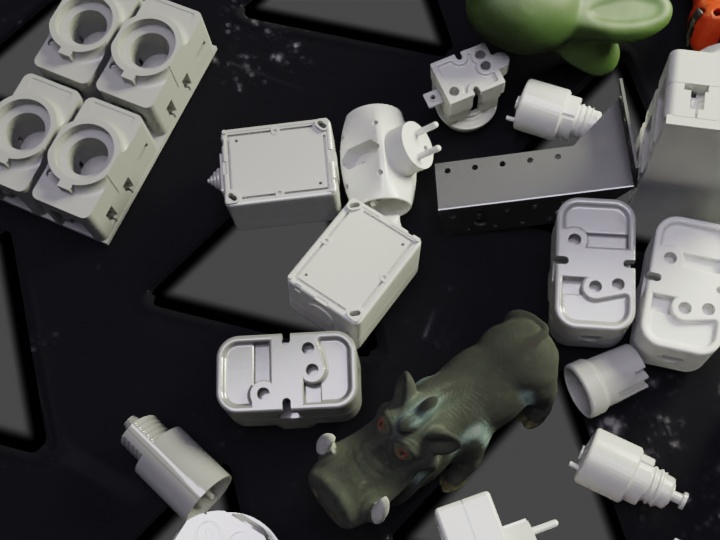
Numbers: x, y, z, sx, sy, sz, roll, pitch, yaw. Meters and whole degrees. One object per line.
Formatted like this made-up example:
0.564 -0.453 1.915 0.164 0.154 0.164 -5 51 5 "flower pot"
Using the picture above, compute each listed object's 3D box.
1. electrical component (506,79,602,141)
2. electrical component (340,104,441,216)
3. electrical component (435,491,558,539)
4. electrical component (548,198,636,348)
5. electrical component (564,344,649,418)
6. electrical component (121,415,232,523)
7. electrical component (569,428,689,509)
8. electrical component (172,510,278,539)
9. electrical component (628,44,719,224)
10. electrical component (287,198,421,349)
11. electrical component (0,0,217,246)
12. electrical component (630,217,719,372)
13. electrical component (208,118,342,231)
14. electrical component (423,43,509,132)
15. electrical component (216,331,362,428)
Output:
0.152 -0.116 0.812 0.078 0.040 0.040 19 73 11 "electrical component"
0.027 -0.086 0.797 0.079 0.043 0.077 -20 65 37 "electrical component"
0.098 0.187 0.704 0.076 0.047 0.083 -19 70 -3 "electrical component"
0.162 0.004 0.758 0.054 0.059 0.095 3 71 5 "electrical component"
0.171 0.075 0.744 0.046 0.040 0.040 -22 70 -9 "electrical component"
-0.132 0.131 0.743 0.081 0.043 0.043 41 78 16 "electrical component"
0.181 0.137 0.720 0.078 0.040 0.040 25 74 12 "electrical component"
-0.091 0.199 0.712 0.080 0.051 0.080 -1 70 4 "electrical component"
0.243 -0.089 0.737 0.089 0.150 0.061 8 72 7 "electrical component"
0.000 0.000 0.775 0.062 0.061 0.096 33 68 14 "electrical component"
-0.204 -0.128 0.832 0.105 0.060 0.186 22 74 11 "electrical component"
0.223 0.019 0.748 0.054 0.059 0.095 12 72 8 "electrical component"
-0.064 -0.068 0.799 0.096 0.061 0.061 -6 70 2 "electrical component"
0.081 -0.135 0.816 0.066 0.055 0.048 -23 70 -4 "electrical component"
-0.048 0.078 0.747 0.095 0.059 0.053 -3 70 3 "electrical component"
